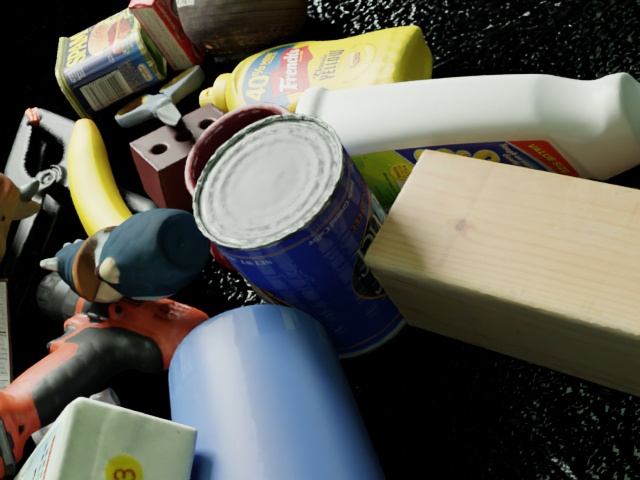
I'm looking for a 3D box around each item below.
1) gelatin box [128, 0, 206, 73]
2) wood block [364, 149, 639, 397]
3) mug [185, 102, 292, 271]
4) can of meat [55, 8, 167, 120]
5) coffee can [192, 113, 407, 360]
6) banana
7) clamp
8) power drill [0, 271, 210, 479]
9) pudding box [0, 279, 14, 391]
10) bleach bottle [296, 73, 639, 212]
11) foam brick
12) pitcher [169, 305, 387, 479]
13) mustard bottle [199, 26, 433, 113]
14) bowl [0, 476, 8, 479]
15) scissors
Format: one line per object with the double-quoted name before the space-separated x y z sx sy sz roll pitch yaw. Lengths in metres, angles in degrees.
"gelatin box" -0.126 -0.205 0.952 0.030 0.089 0.073 3 58 28
"wood block" 0.144 0.021 0.633 0.206 0.090 0.090 16 66 36
"mug" -0.044 -0.030 0.781 0.093 0.081 0.117 7 61 34
"can of meat" -0.188 -0.164 0.970 0.084 0.057 0.102 -25 34 8
"coffee can" -0.005 0.001 0.696 0.103 0.140 0.103 -15 51 19
"banana" -0.155 -0.024 0.830 0.069 0.037 0.198 -51 51 3
"clamp" -0.233 -0.035 0.921 0.164 0.036 0.210 -35 51 1
"power drill" -0.193 0.082 0.747 0.185 0.057 0.187 11 32 41
"pudding box" -0.280 0.085 0.803 0.039 0.089 0.113 -34 58 54
"bleach bottle" 0.114 -0.072 0.709 0.251 0.102 0.068 -6 55 26
"foam brick" -0.102 -0.063 0.845 0.078 0.051 0.053 -30 45 -19
"pitcher" -0.027 0.161 0.605 0.149 0.145 0.243 -4 43 -14
"mustard bottle" -0.012 -0.118 0.845 0.192 0.058 0.096 -2 52 29
"bowl" -0.276 0.199 0.734 0.162 0.055 0.162 -22 19 8
"scissors" -0.115 -0.119 0.879 0.096 0.016 0.202 -38 20 -19
